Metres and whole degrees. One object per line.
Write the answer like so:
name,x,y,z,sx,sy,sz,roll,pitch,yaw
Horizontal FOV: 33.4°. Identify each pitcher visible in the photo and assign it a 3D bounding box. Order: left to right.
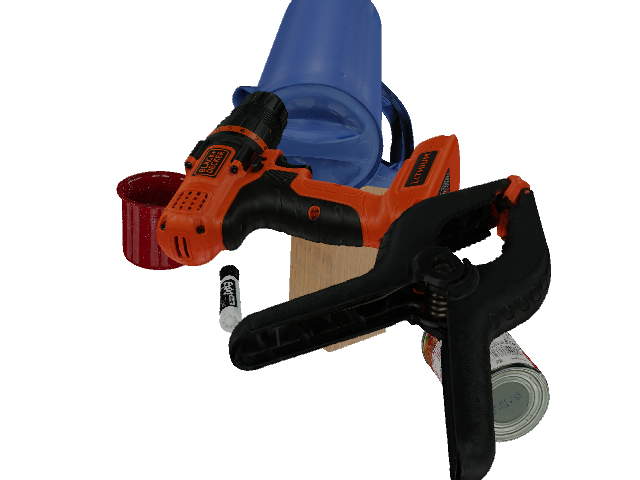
pitcher,0.012,-0.155,1.073,0.145,0.149,0.242,-10,37,15

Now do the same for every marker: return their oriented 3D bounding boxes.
marker,-0.081,0.050,0.956,0.020,0.020,0.121,0,19,-5

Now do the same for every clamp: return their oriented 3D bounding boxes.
clamp,0.058,0.032,0.469,0.120,0.039,0.171,37,55,24

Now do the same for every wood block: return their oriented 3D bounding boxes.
wood block,0.024,0.014,1.259,0.090,0.206,0.090,-16,32,-32

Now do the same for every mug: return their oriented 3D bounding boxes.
mug,-0.181,-0.026,1.174,0.093,0.081,0.117,-11,32,-28

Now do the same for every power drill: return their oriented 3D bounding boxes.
power drill,-0.001,-0.043,0.745,0.188,0.057,0.184,5,41,18

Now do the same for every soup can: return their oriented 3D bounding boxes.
soup can,0.127,0.100,0.826,0.068,0.068,0.102,0,23,-15
